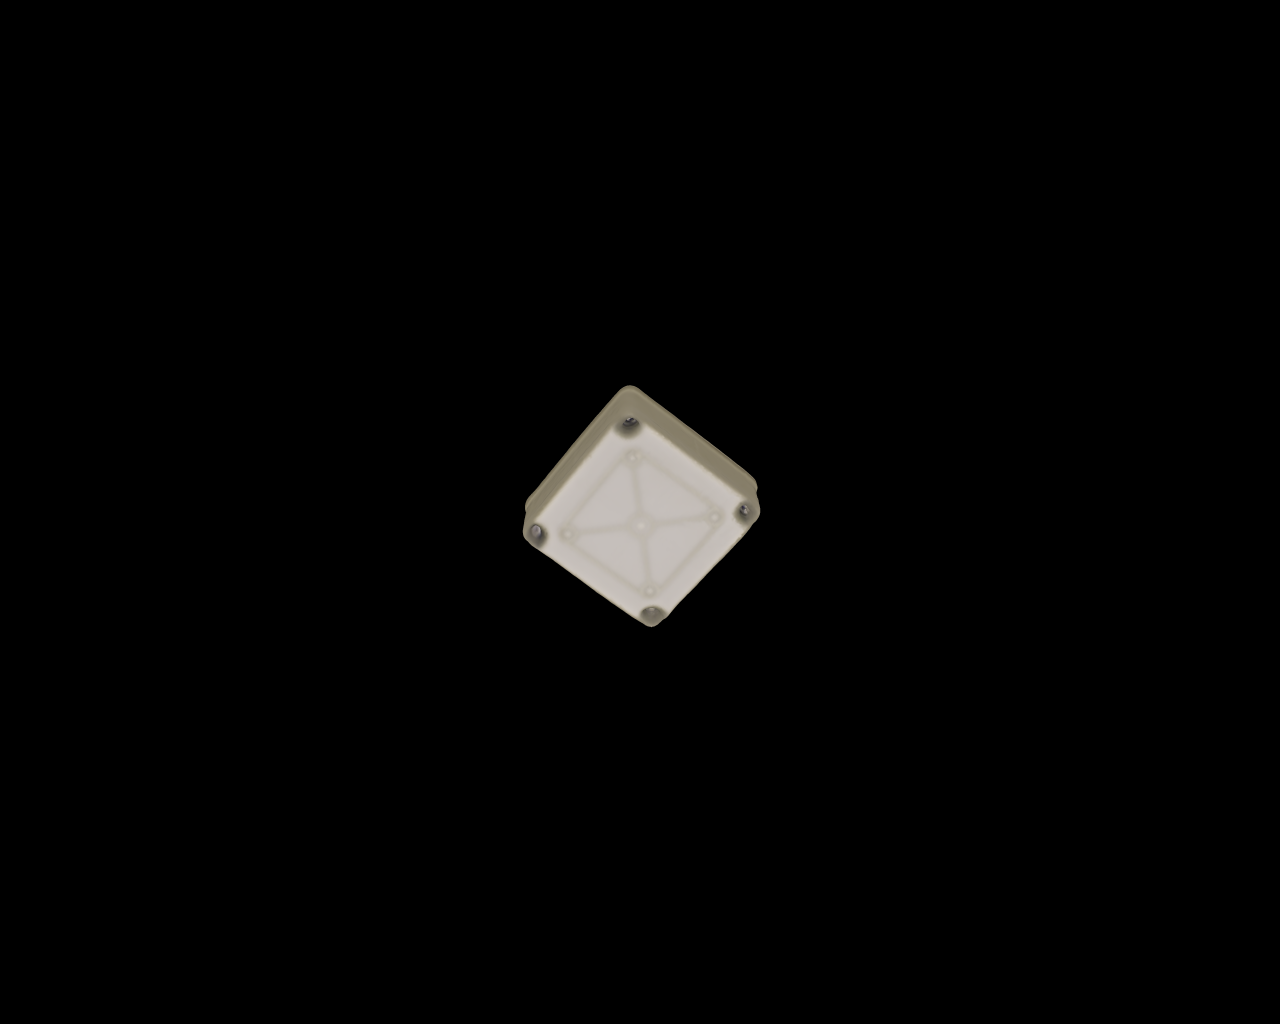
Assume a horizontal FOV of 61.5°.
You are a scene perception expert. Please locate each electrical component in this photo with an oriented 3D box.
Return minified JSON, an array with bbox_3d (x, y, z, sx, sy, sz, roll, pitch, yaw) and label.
[{"bbox_3d":[0.001,-0.003,0.650,0.108,0.108,0.056,37,19,-15],"label":"electrical component"}]
